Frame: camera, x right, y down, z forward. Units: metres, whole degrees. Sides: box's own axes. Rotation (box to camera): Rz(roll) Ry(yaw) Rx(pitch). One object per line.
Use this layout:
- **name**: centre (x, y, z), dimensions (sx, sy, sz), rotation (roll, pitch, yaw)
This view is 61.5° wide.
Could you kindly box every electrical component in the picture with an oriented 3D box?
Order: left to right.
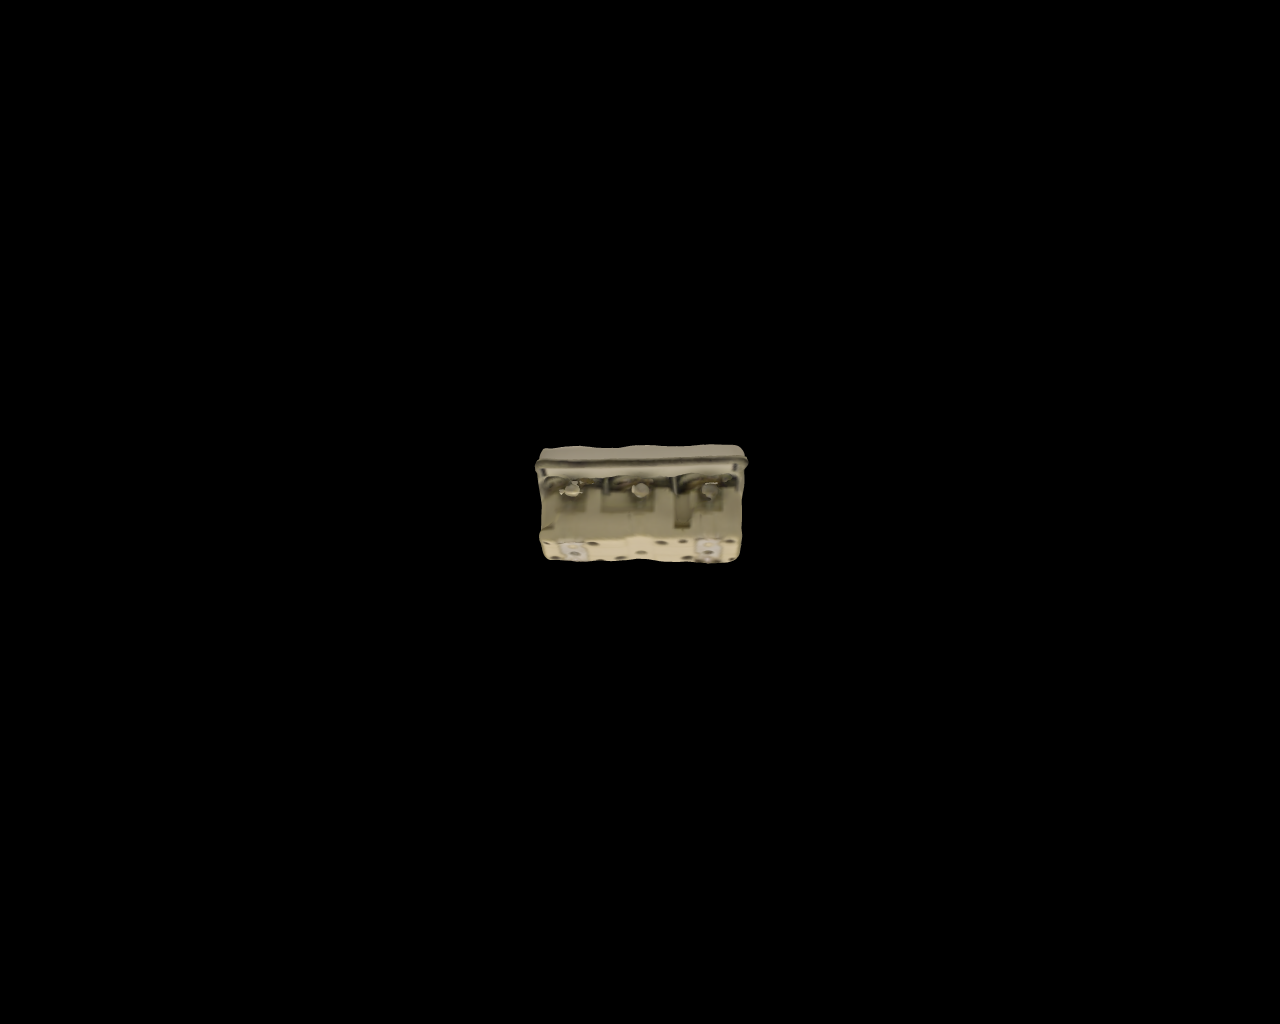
- **electrical component**: centre (0.001, -0.003, 0.650), dimensions (0.121, 0.063, 0.078), rotation (0, -24, 0)
